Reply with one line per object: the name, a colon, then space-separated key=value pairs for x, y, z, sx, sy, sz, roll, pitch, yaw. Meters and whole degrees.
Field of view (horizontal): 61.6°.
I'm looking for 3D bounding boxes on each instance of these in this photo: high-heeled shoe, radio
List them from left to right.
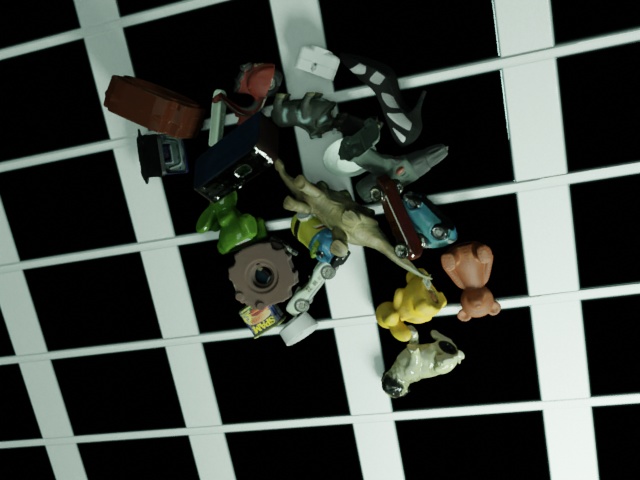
radio: x=-0.203 y=-0.193 z=1.289 sx=0.230 sy=0.131 sz=0.073 roll=-31 pitch=133 yaw=26
high-heeled shoe: x=0.135 y=-0.326 z=1.253 sx=0.249 sy=0.086 sz=0.145 roll=31 pitch=121 yaw=9

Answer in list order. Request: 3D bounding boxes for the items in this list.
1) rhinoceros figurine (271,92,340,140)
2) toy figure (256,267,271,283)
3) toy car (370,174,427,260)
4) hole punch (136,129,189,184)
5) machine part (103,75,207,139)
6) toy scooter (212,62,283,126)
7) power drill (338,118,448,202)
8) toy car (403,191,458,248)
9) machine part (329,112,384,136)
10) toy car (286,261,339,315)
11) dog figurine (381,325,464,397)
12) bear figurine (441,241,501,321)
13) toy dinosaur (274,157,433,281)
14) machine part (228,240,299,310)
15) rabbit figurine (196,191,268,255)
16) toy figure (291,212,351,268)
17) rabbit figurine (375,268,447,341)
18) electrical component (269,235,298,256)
rhinoceros figurine: x=-0.026 y=-0.297 z=1.284 sx=0.190 sy=0.073 sz=0.112 roll=9 pitch=103 yaw=9
toy figure: x=-0.141 y=0.102 z=1.409 sx=0.154 sy=0.064 sz=0.058 roll=27 pitch=69 yaw=-1
toy car: x=0.173 y=-0.049 z=1.211 sx=0.053 sy=0.089 sz=0.202 roll=-25 pitch=90 yaw=49
hole punch: x=-0.405 y=-0.219 z=1.379 sx=0.116 sy=0.092 sz=0.142 roll=6 pitch=109 yaw=40
machine part: x=-0.388 y=-0.317 z=1.281 sx=0.202 sy=0.201 sz=0.087 roll=23 pitch=104 yaw=5
toy scooter: x=-0.178 y=-0.349 z=1.286 sx=0.135 sy=0.075 sz=0.183 roll=19 pitch=112 yaw=-19
power drill: x=0.156 y=-0.191 z=1.230 sx=0.232 sy=0.207 sz=0.086 roll=-34 pitch=55 yaw=23
toy car: x=0.243 y=-0.035 z=1.279 sx=0.162 sy=0.109 sz=0.103 roll=44 pitch=114 yaw=3
machine part: x=0.089 y=-0.262 z=1.255 sx=0.139 sy=0.039 sz=0.084 roll=9 pitch=116 yaw=-38
toy car: x=-0.015 y=0.111 z=1.378 sx=0.056 sy=0.073 sz=0.201 roll=37 pitch=107 yaw=0
dog figurine: x=0.259 y=0.334 z=1.378 sx=0.172 sy=0.121 sz=0.190 roll=20 pitch=120 yaw=9
bear figurine: x=0.362 y=0.106 z=1.280 sx=0.120 sy=0.132 sz=0.195 roll=-11 pitch=95 yaw=15
toy dinosaur: x=0.070 y=-0.044 z=1.257 sx=0.471 sy=0.198 sz=0.105 roll=42 pitch=112 yaw=6
machine part: x=-0.143 y=0.087 z=1.352 sx=0.179 sy=0.056 sz=0.179 roll=0 pitch=94 yaw=4
rabbit figurine: x=-0.232 y=-0.059 z=1.377 sx=0.159 sy=0.121 sz=0.170 roll=-27 pitch=79 yaw=22
toy figure: x=-0.005 y=-0.003 z=1.316 sx=0.089 sy=0.082 sz=0.180 roll=-50 pitch=63 yaw=20
rabbit figurine: x=0.210 y=0.176 z=1.326 sx=0.173 sy=0.162 sz=0.121 roll=-27 pitch=110 yaw=33
electrical component: x=-0.118 y=0.035 z=1.395 sx=0.102 sy=0.045 sz=0.078 roll=35 pitch=108 yaw=1
